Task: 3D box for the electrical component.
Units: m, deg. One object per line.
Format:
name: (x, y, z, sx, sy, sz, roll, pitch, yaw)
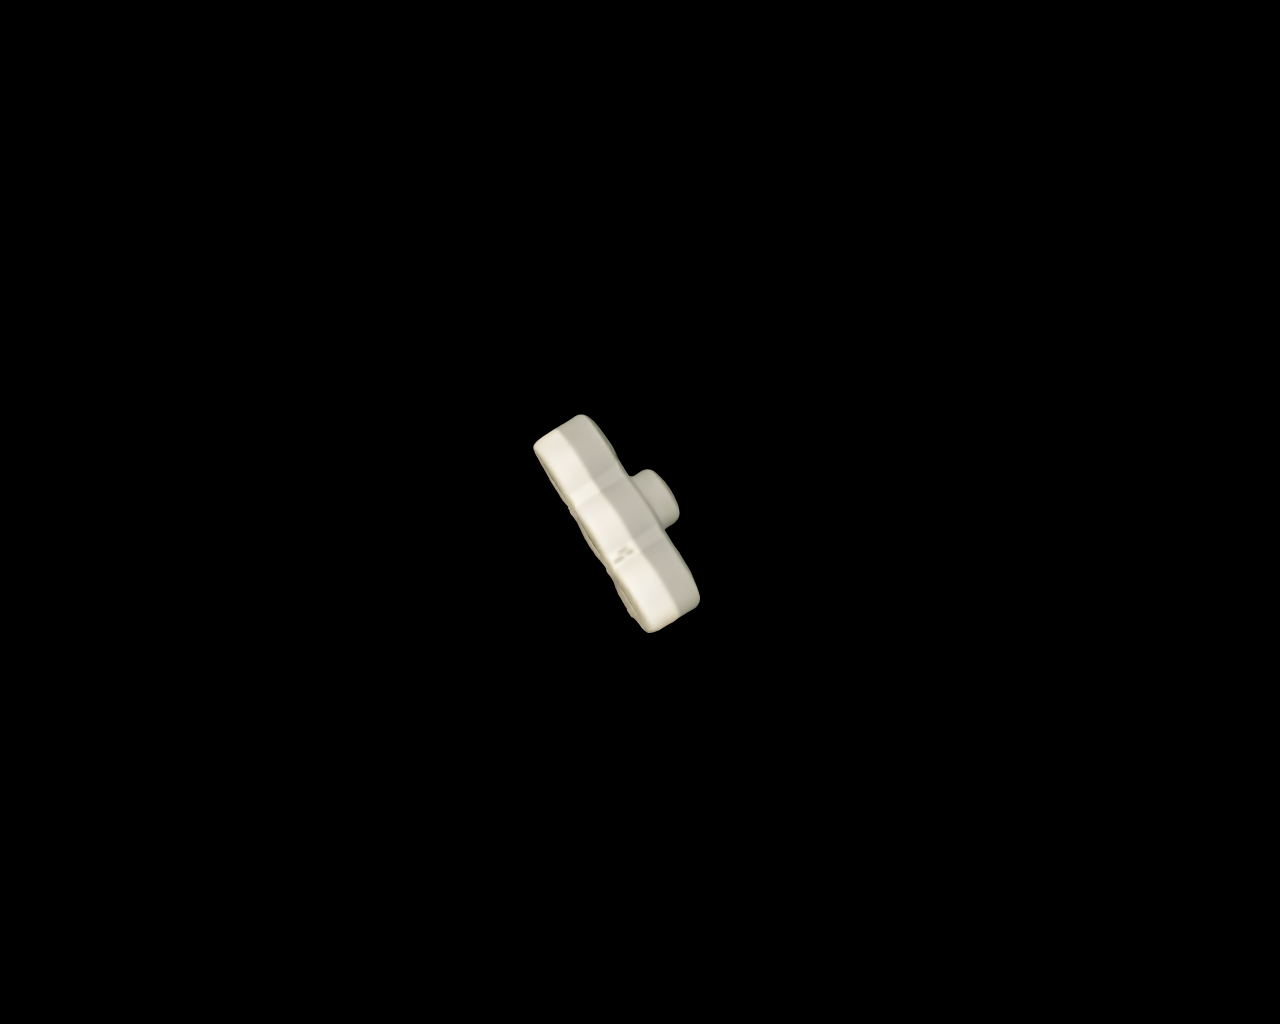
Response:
electrical component: (0.001, -0.003, 0.650, 0.074, 0.138, 0.052, -31, -11, -7)
